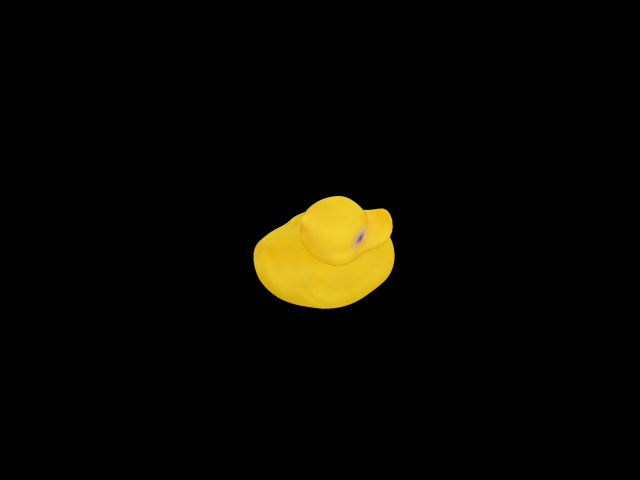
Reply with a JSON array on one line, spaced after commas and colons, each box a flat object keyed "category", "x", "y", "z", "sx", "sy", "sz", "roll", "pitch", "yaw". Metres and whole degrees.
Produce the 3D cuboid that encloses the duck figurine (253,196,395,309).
[{"category": "duck figurine", "x": 0.004, "y": 0.001, "z": 0.400, "sx": 0.104, "sy": 0.086, "sz": 0.077, "roll": -8, "pitch": 66, "yaw": -3}]
